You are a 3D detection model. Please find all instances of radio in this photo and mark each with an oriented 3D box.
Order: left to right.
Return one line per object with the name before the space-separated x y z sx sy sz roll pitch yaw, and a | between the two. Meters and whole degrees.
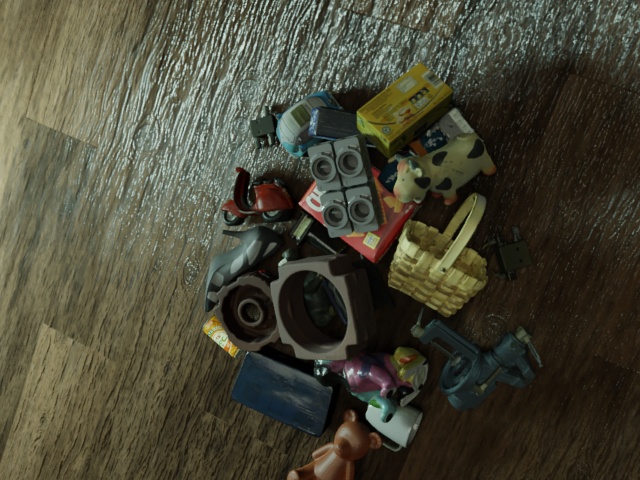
radio | -0.075 0.336 1.217 0.230 0.073 0.131 19 96 14

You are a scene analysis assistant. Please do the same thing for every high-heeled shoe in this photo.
high-heeled shoe | -0.183 0.073 1.258 0.145 0.086 0.248 14 115 -14

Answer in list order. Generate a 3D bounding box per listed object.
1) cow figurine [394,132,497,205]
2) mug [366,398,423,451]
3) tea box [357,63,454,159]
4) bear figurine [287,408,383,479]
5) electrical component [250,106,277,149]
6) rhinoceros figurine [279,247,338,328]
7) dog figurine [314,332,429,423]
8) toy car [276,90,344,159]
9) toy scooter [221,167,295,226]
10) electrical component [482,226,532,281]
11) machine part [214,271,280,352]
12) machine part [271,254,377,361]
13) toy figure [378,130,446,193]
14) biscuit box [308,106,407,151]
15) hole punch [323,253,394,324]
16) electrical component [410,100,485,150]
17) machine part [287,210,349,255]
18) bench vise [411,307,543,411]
cow figurine | 0.225 -0.135 1.016 0.195 0.086 0.127 -34 119 -4
mug | 0.153 0.389 1.152 0.107 0.081 0.109 25 114 25
tea box | 0.165 -0.252 1.049 0.169 0.068 0.098 -38 71 -8
bear figurine | 0.037 0.470 1.148 0.120 0.132 0.195 42 118 27
electrical component | -0.132 -0.261 1.243 0.063 0.021 0.094 -10 89 17
rhinoceros figurine | -0.021 0.102 1.198 0.112 0.073 0.190 -27 86 27
dog figurine | 0.096 0.266 1.147 0.219 0.191 0.108 30 140 37
toy car | -0.030 -0.255 1.171 0.162 0.103 0.109 -36 82 16
toy scooter | -0.145 -0.103 1.226 0.184 0.075 0.135 -3 89 21
electrical component | 0.380 0.031 1.088 0.078 0.045 0.102 -21 88 -12
machine part | -0.146 0.157 1.195 0.180 0.056 0.179 4 103 18
machine part | 0.007 0.134 1.082 0.202 0.087 0.200 -9 95 36
toy figure | 0.184 -0.161 1.072 0.154 0.064 0.058 -42 44 6
biscuit box | 0.080 -0.230 1.114 0.203 0.059 0.062 7 95 -14
hole punch | 0.081 0.107 1.142 0.092 0.116 0.142 -37 77 29
electrical component | 0.254 -0.203 1.110 0.134 0.058 0.115 -36 80 15
machine part | -0.002 -0.004 1.204 0.139 0.039 0.084 32 92 15
bench vise | 0.296 0.227 1.066 0.240 0.129 0.223 35 122 -6
